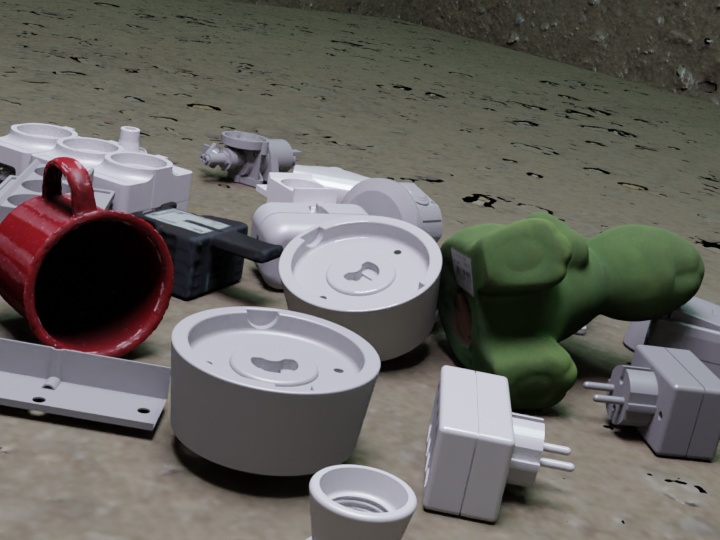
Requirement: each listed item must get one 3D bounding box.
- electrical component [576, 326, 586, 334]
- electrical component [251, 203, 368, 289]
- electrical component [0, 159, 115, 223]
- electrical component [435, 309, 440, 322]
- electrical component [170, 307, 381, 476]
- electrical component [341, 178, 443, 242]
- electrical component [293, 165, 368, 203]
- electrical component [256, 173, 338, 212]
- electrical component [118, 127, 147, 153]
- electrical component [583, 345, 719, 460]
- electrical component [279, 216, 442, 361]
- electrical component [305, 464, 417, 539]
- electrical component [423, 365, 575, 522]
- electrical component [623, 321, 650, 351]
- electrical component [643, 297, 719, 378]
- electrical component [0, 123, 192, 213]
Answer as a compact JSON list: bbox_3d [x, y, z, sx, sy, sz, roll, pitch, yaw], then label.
[{"bbox_3d":[0.140,0.007,0.872,0.100,0.048,0.099,11,18,2],"label":"electrical component"},{"bbox_3d":[-0.032,-0.017,0.831,0.095,0.053,0.059,0,24,-20],"label":"electrical component"},{"bbox_3d":[-0.224,-0.031,0.761,0.079,0.063,0.121,8,18,-7],"label":"electrical component"},{"bbox_3d":[0.046,0.020,0.789,0.043,0.043,0.062,15,19,14],"label":"electrical component"},{"bbox_3d":[-0.047,0.067,0.561,0.108,0.060,0.108,9,18,-3],"label":"electrical component"},{"bbox_3d":[0.025,-0.036,0.893,0.080,0.080,0.051,22,16,32],"label":"electrical component"},{"bbox_3d":[-0.027,-0.078,1.047,0.077,0.044,0.079,10,18,-1],"label":"electrical component"},{"bbox_3d":[-0.053,-0.045,0.899,0.042,0.063,0.081,-1,21,-34],"label":"electrical component"},{"bbox_3d":[-0.212,-0.098,0.977,0.048,0.062,0.048,9,18,-3],"label":"electrical component"},{"bbox_3d":[0.179,0.080,0.672,0.077,0.047,0.065,7,18,-10],"label":"electrical component"},{"bbox_3d":[0.002,0.018,0.726,0.108,0.060,0.108,-2,36,2],"label":"electrical component"},{"bbox_3d":[-0.003,0.115,0.446,0.045,0.055,0.045,10,16,-3],"label":"electrical component"},{"bbox_3d":[0.076,0.093,0.571,0.076,0.047,0.083,11,18,2],"label":"electrical component"},{"bbox_3d":[0.231,0.030,0.825,0.044,0.065,0.044,9,18,-3],"label":"electrical component"},{"bbox_3d":[0.251,0.057,0.760,0.096,0.061,0.062,14,18,12],"label":"electrical component"},{"bbox_3d":[-0.226,-0.073,0.892,0.150,0.061,0.089,18,19,23],"label":"electrical component"}]
